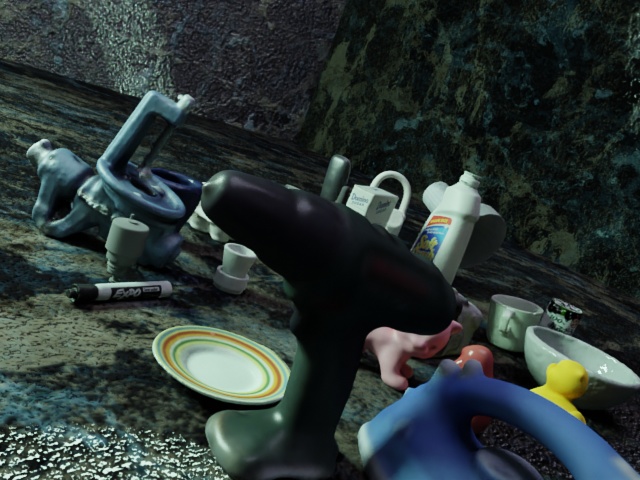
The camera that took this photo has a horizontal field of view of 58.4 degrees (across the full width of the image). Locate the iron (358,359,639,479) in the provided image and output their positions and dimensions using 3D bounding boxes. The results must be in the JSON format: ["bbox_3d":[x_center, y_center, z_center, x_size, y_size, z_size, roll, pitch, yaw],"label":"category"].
[{"bbox_3d":[0.129,0.164,0.412,0.119,0.141,0.257,11,16,-40],"label":"iron"}]

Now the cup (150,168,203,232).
[{"bbox_3d":[-0.221,-0.050,0.857,0.091,0.095,0.118,26,13,21],"label":"cup"}]

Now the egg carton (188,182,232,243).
[{"bbox_3d":[-0.184,-0.051,0.986,0.150,0.069,0.107,27,13,24],"label":"egg carton"}]

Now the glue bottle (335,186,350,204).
[{"bbox_3d":[0.008,0.003,0.828,0.037,0.173,0.078,22,12,2],"label":"glue bottle"}]

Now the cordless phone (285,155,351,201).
[{"bbox_3d":[-0.007,-0.106,1.242,0.147,0.185,0.094,28,14,28],"label":"cordless phone"}]

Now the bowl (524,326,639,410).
[{"bbox_3d":[0.366,0.195,0.830,0.167,0.075,0.167,20,12,-4],"label":"bowl"}]

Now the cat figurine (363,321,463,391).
[{"bbox_3d":[0.095,0.104,0.668,0.127,0.118,0.067,24,13,13],"label":"cat figurine"}]

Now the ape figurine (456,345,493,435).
[{"bbox_3d":[0.159,0.155,0.618,0.078,0.092,0.076,13,15,-34],"label":"ape figurine"}]

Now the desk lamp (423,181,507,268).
[{"bbox_3d":[0.229,0.006,1.091,0.118,0.213,0.202,13,15,-33],"label":"desk lamp"}]

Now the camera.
[{"bbox_3d":[0.145,0.095,0.832,0.144,0.101,0.136,9,17,-44],"label":"camera"}]

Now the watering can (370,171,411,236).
[{"bbox_3d":[0.134,-0.049,1.215,0.101,0.194,0.172,13,15,-33],"label":"watering can"}]

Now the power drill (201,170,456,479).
[{"bbox_3d":[-0.008,0.071,0.427,0.230,0.208,0.075,13,15,-34],"label":"power drill"}]

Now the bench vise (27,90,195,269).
[{"bbox_3d":[-0.248,-0.091,0.696,0.208,0.220,0.121,17,13,-19],"label":"bench vise"}]

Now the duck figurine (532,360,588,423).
[{"bbox_3d":[0.301,0.193,0.709,0.077,0.086,0.104,20,12,-4],"label":"duck figurine"}]
